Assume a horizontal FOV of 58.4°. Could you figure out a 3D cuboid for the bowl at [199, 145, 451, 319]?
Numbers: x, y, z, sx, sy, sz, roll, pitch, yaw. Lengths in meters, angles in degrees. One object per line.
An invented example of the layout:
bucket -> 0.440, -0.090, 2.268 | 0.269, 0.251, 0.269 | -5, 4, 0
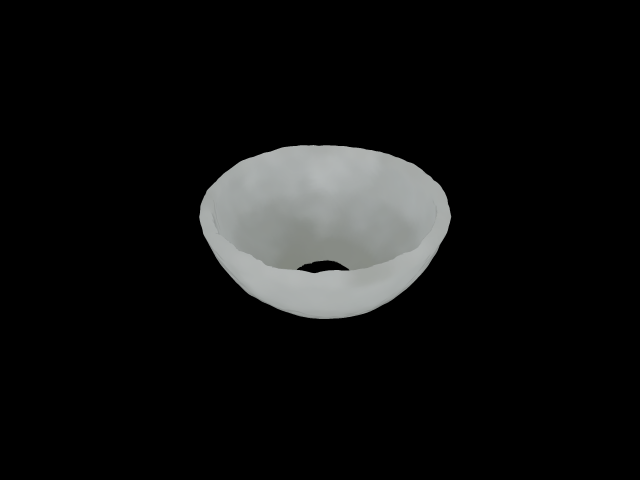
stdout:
bowl -> 0.004, 0.001, 0.400 | 0.167, 0.075, 0.167 | 0, 36, 0
